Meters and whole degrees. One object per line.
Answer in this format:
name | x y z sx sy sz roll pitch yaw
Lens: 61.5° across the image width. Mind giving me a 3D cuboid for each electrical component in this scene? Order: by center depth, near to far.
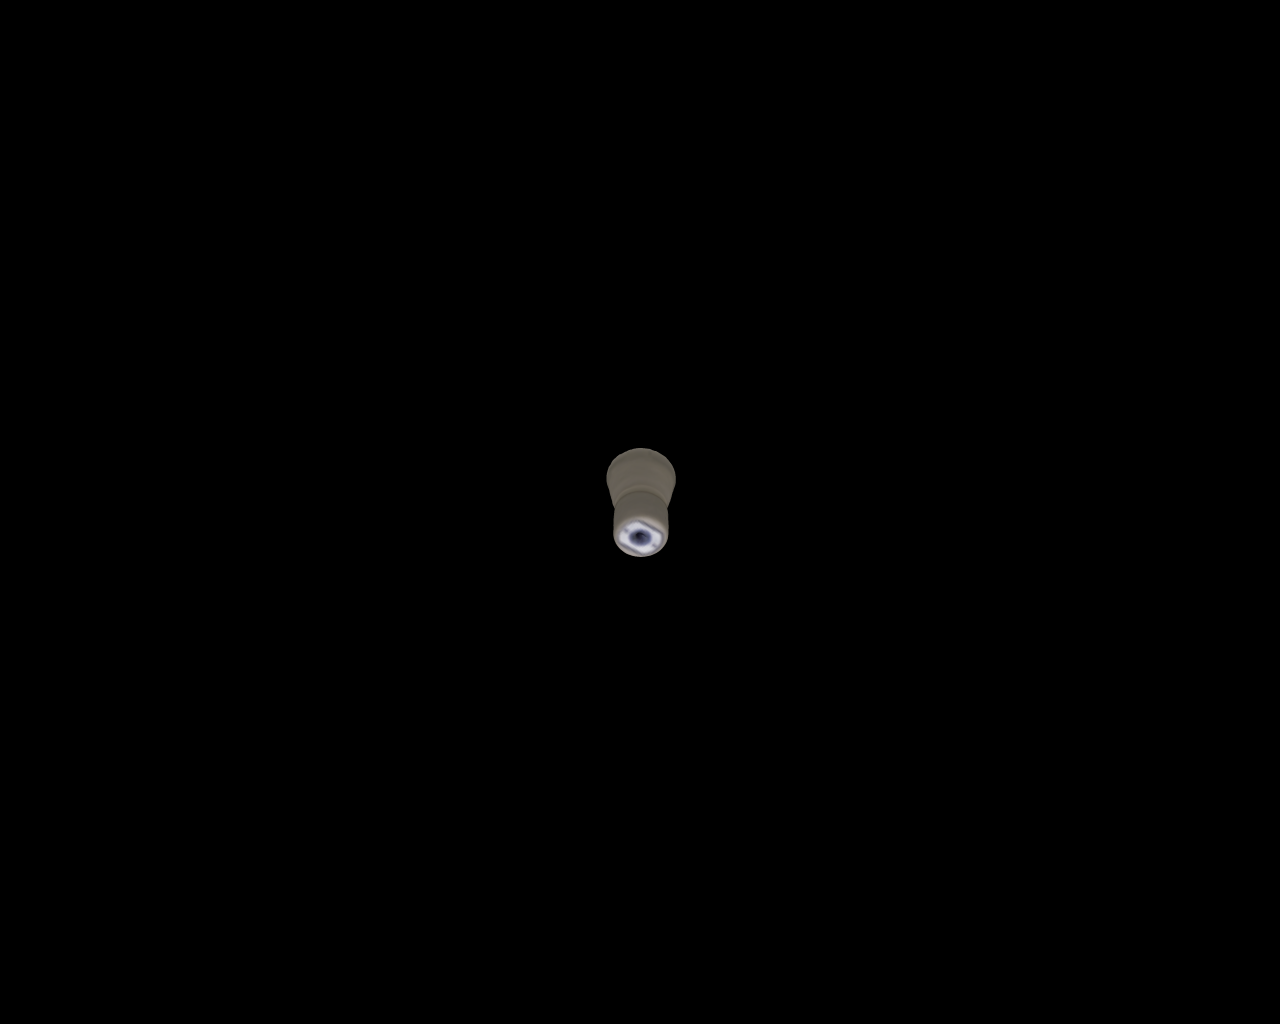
electrical component | 0.001 -0.003 0.650 0.044 0.044 0.065 0 38 0
